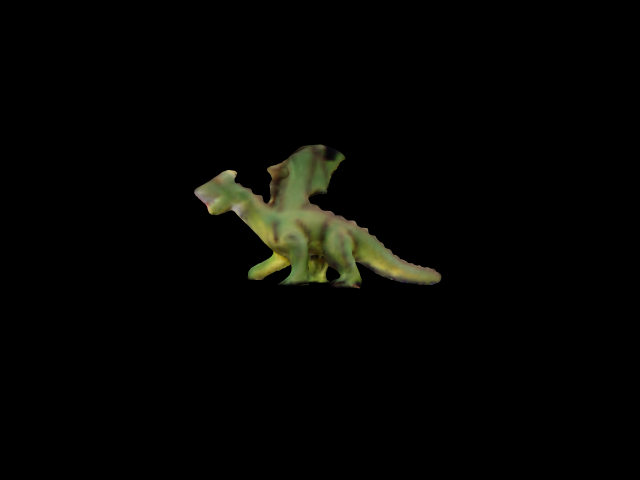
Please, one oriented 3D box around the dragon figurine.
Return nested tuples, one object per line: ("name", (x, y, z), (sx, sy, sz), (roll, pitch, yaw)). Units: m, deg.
("dragon figurine", (0.003, -0.043, 0.850), (0.410, 0.244, 0.121), (1, -7, -14))
